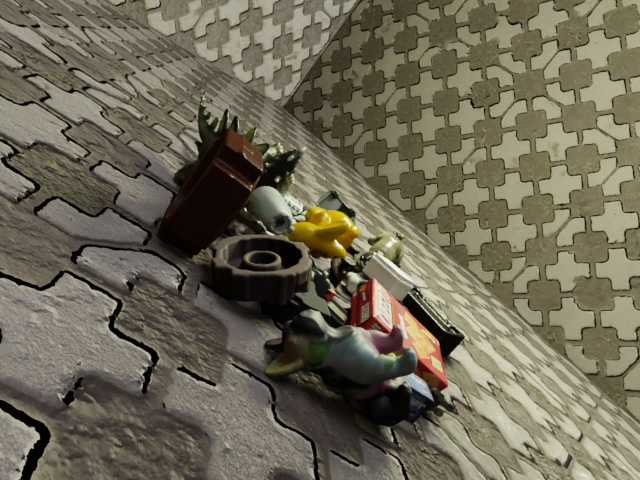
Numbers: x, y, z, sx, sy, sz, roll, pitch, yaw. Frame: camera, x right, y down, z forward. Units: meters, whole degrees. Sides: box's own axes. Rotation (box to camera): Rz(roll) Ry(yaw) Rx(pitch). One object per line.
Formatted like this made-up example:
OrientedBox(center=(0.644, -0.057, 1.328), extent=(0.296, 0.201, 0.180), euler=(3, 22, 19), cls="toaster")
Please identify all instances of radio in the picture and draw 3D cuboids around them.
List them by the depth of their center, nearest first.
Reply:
OrientedBox(center=(0.270, 0.201, 1.424), extent=(0.131, 0.073, 0.230), euler=(22, 22, -47), cls="radio")

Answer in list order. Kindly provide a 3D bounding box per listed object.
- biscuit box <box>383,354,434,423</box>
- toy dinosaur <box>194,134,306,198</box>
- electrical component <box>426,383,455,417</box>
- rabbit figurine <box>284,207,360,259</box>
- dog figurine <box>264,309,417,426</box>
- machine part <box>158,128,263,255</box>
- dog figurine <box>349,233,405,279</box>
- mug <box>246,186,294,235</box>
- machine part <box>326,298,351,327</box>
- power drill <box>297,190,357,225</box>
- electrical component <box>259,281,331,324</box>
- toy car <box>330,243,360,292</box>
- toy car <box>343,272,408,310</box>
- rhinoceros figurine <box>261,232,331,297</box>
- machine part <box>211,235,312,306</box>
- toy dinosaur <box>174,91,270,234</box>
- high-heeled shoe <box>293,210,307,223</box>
OrientedBox(center=(0.100, 0.235, 0.928), extent=(0.202, 0.063, 0.059), euler=(34, 16, -15), cls="biscuit box")
OrientedBox(center=(-0.205, -0.176, 1.303), extent=(0.405, 0.131, 0.192), euler=(10, 25, 28), cls="toy dinosaur")
OrientedBox(center=(0.199, 0.291, 0.995), extent=(0.094, 0.063, 0.021), euler=(38, 51, 2), cls="electrical component")
OrientedBox(center=(-0.002, -0.004, 1.216), extent=(0.173, 0.121, 0.163), euler=(-3, 14, -45), cls="rabbit figurine")
OrientedBox(center=(0.025, 0.195, 0.813), extent=(0.219, 0.191, 0.108), euler=(1, 24, -5), cls="dog figurine")
OrientedBox(center=(-0.186, -0.086, 0.942), extent=(0.087, 0.201, 0.201), euler=(37, 13, -20), cls="machine part")
OrientedBox(center=(0.158, 0.044, 1.464), extent=(0.121, 0.172, 0.190), euler=(30, 5, 13), cls="dog figurine")
OrientedBox(center=(-0.095, -0.047, 1.120), extent=(0.109, 0.081, 0.107), euler=(48, 1, -35), cls="mug")
OrientedBox(center=(0.053, 0.153, 1.121), extent=(0.084, 0.039, 0.139), euler=(36, 14, 25), cls="machine part")
OrientedBox(center=(0.006, -0.057, 1.441), extent=(0.232, 0.086, 0.207), euler=(46, -27, 3), cls="power drill")
OrientedBox(center=(-0.046, 0.109, 0.976), extent=(0.134, 0.058, 0.115), euler=(30, 18, -26), cls="electrical component")
OrientedBox(center=(0.050, 0.062, 1.291), extent=(0.053, 0.089, 0.202), euler=(39, 16, 0), cls="toy car")
OrientedBox(center=(0.144, 0.146, 1.331), extent=(0.201, 0.056, 0.073), euler=(36, 8, -15), cls="toy car")
OrientedBox(center=(-0.067, 0.054, 1.079), extent=(0.190, 0.073, 0.112), euler=(35, 0, 2), cls="rhinoceros figurine")
OrientedBox(center=(-0.099, 0.046, 0.903), extent=(0.179, 0.056, 0.179), euler=(4, 24, -2), cls="machine part")
OrientedBox(center=(-0.211, -0.172, 1.162), extent=(0.105, 0.198, 0.472), euler=(27, 19, -49), cls="toy dinosaur")
OrientedBox(center=(-0.053, -0.005, 1.308), extent=(0.248, 0.086, 0.145), euler=(36, 33, -45), cls="high-heeled shoe")
